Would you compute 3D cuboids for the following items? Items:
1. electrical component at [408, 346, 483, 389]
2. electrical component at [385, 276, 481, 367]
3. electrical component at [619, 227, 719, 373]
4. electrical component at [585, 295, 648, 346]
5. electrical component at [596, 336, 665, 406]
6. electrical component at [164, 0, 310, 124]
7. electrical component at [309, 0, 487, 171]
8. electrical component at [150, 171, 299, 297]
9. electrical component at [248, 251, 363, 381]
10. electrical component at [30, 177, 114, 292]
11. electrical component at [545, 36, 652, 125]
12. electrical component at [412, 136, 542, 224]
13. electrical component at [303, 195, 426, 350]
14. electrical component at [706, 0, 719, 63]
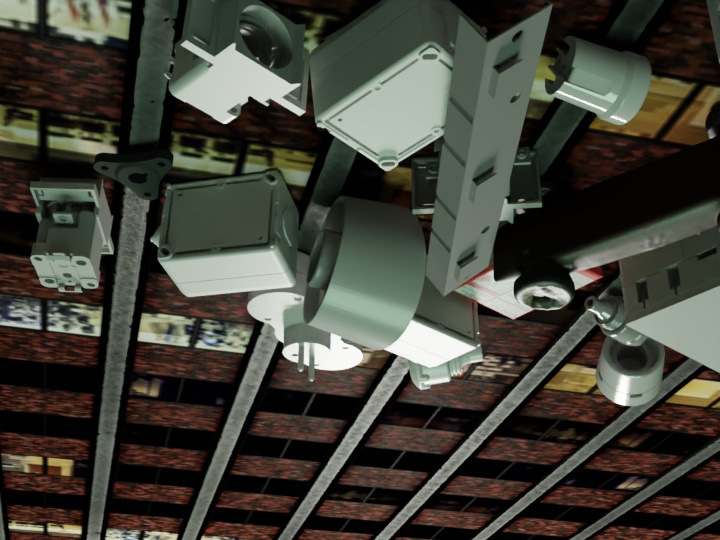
[{"bbox_3d":[0.071,0.072,0.900,0.062,0.048,0.048,-9,149,3],"label":"electrical component"},{"bbox_3d":[0.036,0.027,0.803,0.096,0.061,0.061,24,142,-34],"label":"electrical component"},{"bbox_3d":[0.272,0.021,0.789,0.150,0.061,0.089,24,142,-35],"label":"electrical component"},{"bbox_3d":[0.201,0.036,0.843,0.061,0.035,0.035,24,142,-31],"label":"electrical component"},{"bbox_3d":[0.226,0.078,0.897,0.055,0.055,0.047,-3,146,6],"label":"electrical component"},{"bbox_3d":[-0.068,-0.114,0.584,0.081,0.042,0.064,28,142,-37],"label":"electrical component"},{"bbox_3d":[0.027,-0.110,0.576,0.096,0.061,0.062,-29,141,31],"label":"electrical component"},{"bbox_3d":[-0.092,-0.021,0.724,0.096,0.061,0.061,-6,149,11],"label":"electrical component"},{"bbox_3d":[-0.040,0.048,0.829,0.052,0.073,0.138,-12,148,20],"label":"electrical component"},{"bbox_3d":[-0.193,-0.023,0.721,0.042,0.063,0.081,1,149,-2],"label":"electrical component"},{"bbox_3d":[0.131,-0.106,0.597,0.046,0.040,0.040,16,147,-15],"label":"electrical component"},{"bbox_3d":[0.072,-0.063,0.670,0.081,0.042,0.063,-4,146,6],"label":"electrical component"},{"bbox_3d":[0.000,0.000,0.724,0.064,0.099,0.099,16,147,-13],"label":"electrical component"},{"bbox_3d":[0.201,-0.147,0.507,0.050,0.055,0.089,0,150,0],"label":"electrical component"}]
